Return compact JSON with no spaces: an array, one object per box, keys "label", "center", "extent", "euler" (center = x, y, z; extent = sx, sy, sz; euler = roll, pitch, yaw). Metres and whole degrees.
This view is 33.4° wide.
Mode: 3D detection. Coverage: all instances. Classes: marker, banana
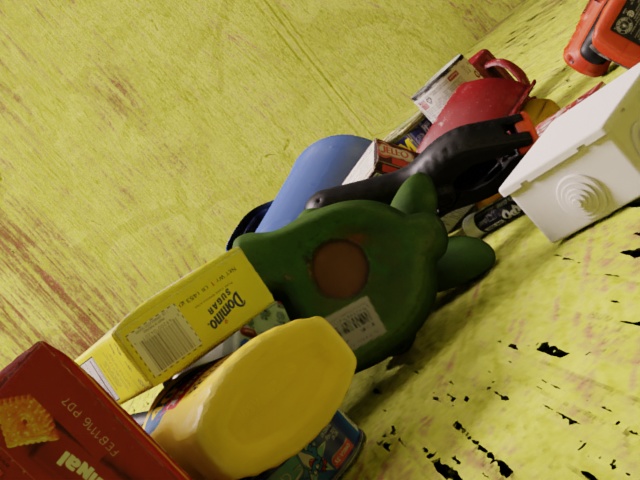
[{"label":"marker","center":[0.145,-0.029,0.766],"extent":[0.020,0.020,0.121],"euler":[-46,6,-35]},{"label":"banana","center":[0.174,-0.081,0.904],"extent":[0.070,0.037,0.197],"euler":[-62,-6,29]}]

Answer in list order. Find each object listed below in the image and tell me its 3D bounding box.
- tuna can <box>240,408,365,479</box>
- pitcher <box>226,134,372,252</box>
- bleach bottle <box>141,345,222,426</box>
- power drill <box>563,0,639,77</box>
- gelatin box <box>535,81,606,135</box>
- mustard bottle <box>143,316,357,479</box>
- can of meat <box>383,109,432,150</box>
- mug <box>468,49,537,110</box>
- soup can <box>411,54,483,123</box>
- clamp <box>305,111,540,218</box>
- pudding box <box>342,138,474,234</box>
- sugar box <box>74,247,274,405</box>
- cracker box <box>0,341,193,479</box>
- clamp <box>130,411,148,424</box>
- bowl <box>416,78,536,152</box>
[{"label":"tuna can","center":[-0.017,0.127,0.607],"extent":[0.086,0.034,0.086],"euler":[-42,5,5]},{"label":"pitcher","center":[-0.007,0.001,1.016],"extent":[0.149,0.145,0.242],"euler":[-56,1,28]},{"label":"bleach bottle","center":[-0.061,0.098,0.781],"extent":[0.068,0.102,0.250],"euler":[-28,13,41]},{"label":"power drill","center":[0.276,-0.220,0.912],"extent":[0.184,0.057,0.187],"euler":[-64,-2,16]},{"label":"gelatin box","center":[0.180,-0.074,0.805],"extent":[0.073,0.030,0.089],"euler":[-36,7,47]},{"label":"mustard bottle","center":[-0.055,0.097,0.606],"extent":[0.096,0.058,0.192],"euler":[-43,5,-26]},{"label":"can of meat","center":[0.107,-0.084,1.114],"extent":[0.057,0.084,0.102],"euler":[-46,7,-36]},{"label":"mug","center":[0.187,-0.163,1.189],"extent":[0.093,0.081,0.117],"euler":[-45,6,-30]},{"label":"soup can","center":[0.147,-0.123,1.046],"extent":[0.068,0.102,0.068],"euler":[-42,5,4]},{"label":"clamp","center":[0.085,-0.034,0.787],"extent":[0.172,0.039,0.120],"euler":[-23,-25,14]},{"label":"pudding box","center":[0.060,-0.025,0.864],"extent":[0.114,0.090,0.039],"euler":[126,157,-47]},{"label":"sugar box","center":[-0.103,0.066,0.668],"extent":[0.093,0.048,0.176],"euler":[-34,-2,-29]},{"label":"cracker box","center":[-0.105,0.132,0.513],"extent":[0.072,0.164,0.214],"euler":[-46,6,-19]},{"label":"clamp","center":[-0.117,0.151,0.903],"extent":[0.164,0.036,0.210],"euler":[-17,0,-21]},{"label":"bowl","center":[0.123,-0.085,0.940],"extent":[0.162,0.055,0.162],"euler":[-56,-4,-7]}]
